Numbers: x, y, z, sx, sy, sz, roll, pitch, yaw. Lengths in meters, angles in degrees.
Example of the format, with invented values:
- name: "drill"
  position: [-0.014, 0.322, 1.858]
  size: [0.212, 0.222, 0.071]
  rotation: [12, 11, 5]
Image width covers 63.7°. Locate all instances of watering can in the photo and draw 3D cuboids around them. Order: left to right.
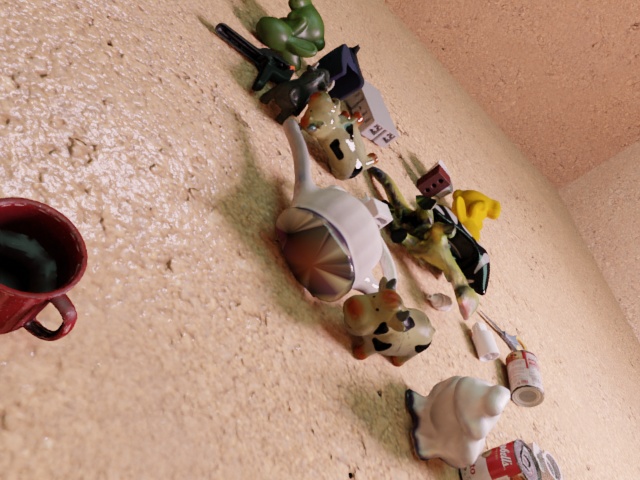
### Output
- name: "watering can"
  position: [0.003, -0.042, 0.829]
  size: [0.348, 0.102, 0.227]
  rotation: [54, 30, 2]

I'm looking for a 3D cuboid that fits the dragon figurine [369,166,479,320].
- name: "dragon figurine"
  position: [0.231, 0.006, 1.132]
  size: [0.238, 0.122, 0.419]
  rotation: [53, 10, -38]

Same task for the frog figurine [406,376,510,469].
- name: "frog figurine"
  position: [0.217, 0.255, 0.755]
  size: [0.122, 0.157, 0.140]
  rotation: [50, 29, -9]
